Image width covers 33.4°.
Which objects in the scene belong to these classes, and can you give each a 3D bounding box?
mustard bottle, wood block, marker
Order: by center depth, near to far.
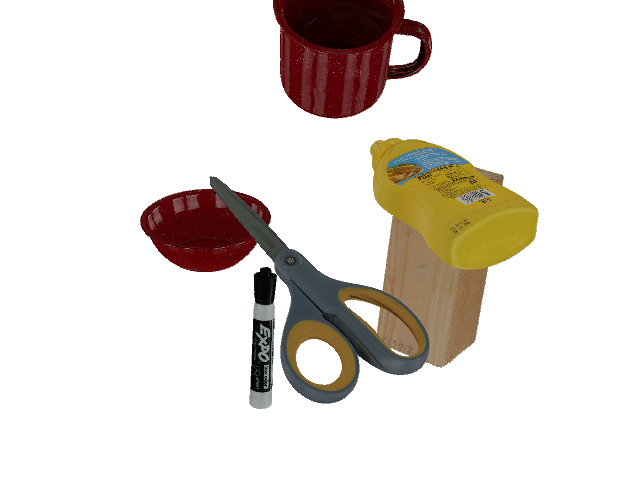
[{"bbox_3d":[-0.047,0.080,0.875,0.020,0.121,0.020,3,19,-1],"label":"marker"},{"bbox_3d":[0.104,-0.046,0.977,0.096,0.058,0.192,-19,38,-24],"label":"mustard bottle"},{"bbox_3d":[0.132,0.022,1.191,0.090,0.206,0.090,19,25,28],"label":"wood block"}]

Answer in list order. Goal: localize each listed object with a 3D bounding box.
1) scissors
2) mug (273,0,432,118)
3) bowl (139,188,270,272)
[{"bbox_3d":[-0.026,0.031,0.661,0.202,0.016,0.096,32,54,25],"label":"scissors"},{"bbox_3d":[0.023,-0.144,0.785,0.117,0.093,0.081,3,-33,-1],"label":"mug"},{"bbox_3d":[-0.143,-0.006,1.333,0.162,0.055,0.162,1,29,-1],"label":"bowl"}]
